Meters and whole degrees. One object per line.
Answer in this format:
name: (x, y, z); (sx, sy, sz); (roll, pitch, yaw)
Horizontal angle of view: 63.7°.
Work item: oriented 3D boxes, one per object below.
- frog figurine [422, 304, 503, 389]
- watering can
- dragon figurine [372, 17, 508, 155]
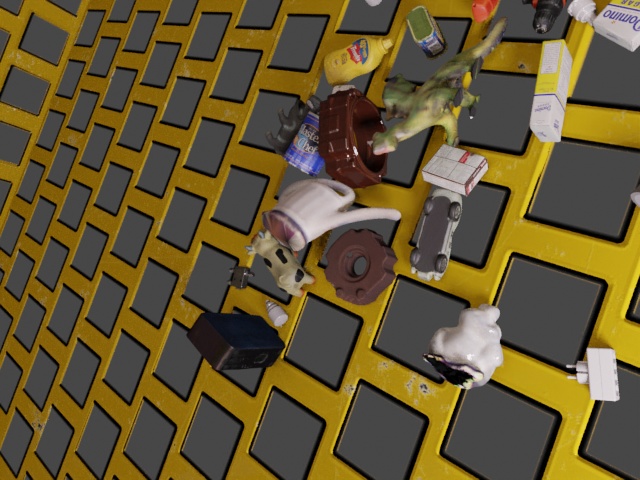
frog figurine: (0.289, 0.200, 1.004); (0.137, 0.120, 0.162); (1, 42, 44)
watering can: (0.004, -0.062, 1.225); (0.227, 0.102, 0.351); (-39, 40, -24)
dragon figurine: (0.244, -0.348, 1.171); (0.244, 0.120, 0.415); (18, 70, 37)
